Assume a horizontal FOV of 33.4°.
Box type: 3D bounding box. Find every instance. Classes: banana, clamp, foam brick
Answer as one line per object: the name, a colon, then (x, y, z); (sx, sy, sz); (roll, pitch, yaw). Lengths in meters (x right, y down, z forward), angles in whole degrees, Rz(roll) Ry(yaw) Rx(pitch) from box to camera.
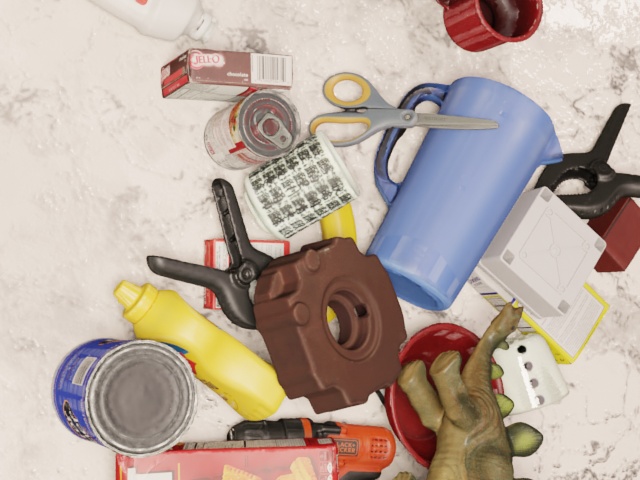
banana: (0.008, 0.008, 1.146); (0.069, 0.037, 0.198); (10, 82, -25)
clamp: (0.337, -0.085, 1.290); (0.209, 0.036, 0.165); (-17, 55, -11)
foam brick: (0.359, -0.006, 1.305); (0.051, 0.053, 0.078); (43, 71, -16)
clamp: (-0.091, 0.037, 1.061); (0.120, 0.039, 0.171); (-41, 104, -21)

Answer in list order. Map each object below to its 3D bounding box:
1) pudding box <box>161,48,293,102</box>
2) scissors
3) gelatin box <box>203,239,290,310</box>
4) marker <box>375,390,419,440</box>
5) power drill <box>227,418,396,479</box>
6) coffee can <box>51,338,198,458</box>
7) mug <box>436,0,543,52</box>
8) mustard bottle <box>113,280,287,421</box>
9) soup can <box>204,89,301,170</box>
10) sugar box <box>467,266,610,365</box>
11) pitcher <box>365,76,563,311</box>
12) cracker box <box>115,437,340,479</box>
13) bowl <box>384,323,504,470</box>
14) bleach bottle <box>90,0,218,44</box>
pudding box: (-0.095, -0.165, 1.081); (0.113, 0.090, 0.039); (2, 87, -26)
scissors: (0.085, -0.147, 1.149); (0.202, 0.016, 0.096); (-9, 70, 9)
gelatin box: (-0.076, 0.036, 1.108); (0.089, 0.030, 0.073); (2, 86, -25)
marker: (0.084, 0.189, 1.178); (0.020, 0.020, 0.121); (-35, 101, -24)
power drill: (-0.013, 0.279, 1.104); (0.184, 0.057, 0.187); (7, 84, -19)
coffee can: (-0.183, 0.142, 0.987); (0.102, 0.141, 0.103); (2, 85, -25)
mug: (0.185, -0.267, 1.226); (0.117, 0.082, 0.093); (13, 81, -24)
mustard bottle: (-0.122, 0.102, 1.044); (0.191, 0.096, 0.058); (40, 72, -18)
soup can: (-0.070, -0.109, 1.081); (0.068, 0.102, 0.068); (2, 85, -25)
sugar box: (0.251, 0.058, 1.254); (0.176, 0.048, 0.093); (42, 69, -13)
pitcher: (0.139, -0.053, 1.173); (0.144, 0.149, 0.242); (41, 73, -35)
cracker box: (-0.087, 0.278, 1.024); (0.213, 0.072, 0.164); (-1, 86, -4)
bowl: (0.124, 0.173, 1.161); (0.161, 0.055, 0.162); (7, 77, -33)
bleach bottle: (-0.207, -0.283, 1.054); (0.250, 0.068, 0.102); (32, 73, -22)
